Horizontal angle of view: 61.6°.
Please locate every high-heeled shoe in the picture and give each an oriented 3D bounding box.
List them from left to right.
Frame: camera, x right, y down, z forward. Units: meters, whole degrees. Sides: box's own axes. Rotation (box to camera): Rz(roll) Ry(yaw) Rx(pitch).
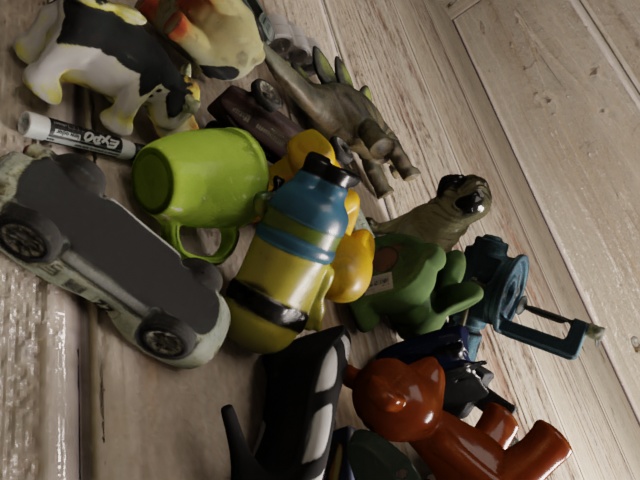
[{"bbox_3d":[-0.008,0.167,0.458,0.248,0.086,0.145,-22,93,-62],"label":"high-heeled shoe"}]

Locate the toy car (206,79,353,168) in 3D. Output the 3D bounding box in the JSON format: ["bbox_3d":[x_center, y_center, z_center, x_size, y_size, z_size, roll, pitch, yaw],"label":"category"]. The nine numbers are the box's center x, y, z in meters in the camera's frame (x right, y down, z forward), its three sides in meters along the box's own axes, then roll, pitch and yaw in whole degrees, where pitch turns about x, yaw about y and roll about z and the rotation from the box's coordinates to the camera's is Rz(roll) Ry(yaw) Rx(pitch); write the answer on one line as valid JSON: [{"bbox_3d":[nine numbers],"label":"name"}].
[{"bbox_3d":[-0.042,-0.110,0.628,0.202,0.089,0.053,27,39,-48],"label":"toy car"}]

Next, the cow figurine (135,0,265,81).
[{"bbox_3d":[-0.117,-0.214,0.550,0.127,0.085,0.195,39,2,-43],"label":"cow figurine"}]

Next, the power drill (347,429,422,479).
[{"bbox_3d":[-0.027,0.200,0.304,0.207,0.086,0.232,-30,99,-31],"label":"power drill"}]

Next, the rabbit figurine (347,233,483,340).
[{"bbox_3d":[0.123,0.065,0.705,0.170,0.159,0.121,55,15,-45],"label":"rabbit figurine"}]

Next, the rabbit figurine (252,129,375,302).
[{"bbox_3d":[-0.001,-0.002,0.576,0.173,0.122,0.162,61,4,32],"label":"rabbit figurine"}]

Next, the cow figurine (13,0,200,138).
[{"bbox_3d":[-0.156,-0.142,0.459,0.167,0.098,0.068,21,36,-50],"label":"cow figurine"}]

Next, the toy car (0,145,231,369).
[{"bbox_3d":[-0.145,0.017,0.384,0.201,0.056,0.073,45,39,-26],"label":"toy car"}]

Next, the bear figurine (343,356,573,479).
[{"bbox_3d":[0.121,0.170,0.525,0.132,0.120,0.196,-41,95,-16],"label":"bear figurine"}]

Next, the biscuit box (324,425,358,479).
[{"bbox_3d":[0.019,0.258,0.425,0.059,0.063,0.203,40,34,-32],"label":"biscuit box"}]

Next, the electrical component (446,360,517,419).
[{"bbox_3d":[0.189,0.195,0.697,0.119,0.074,0.047,38,12,34],"label":"electrical component"}]

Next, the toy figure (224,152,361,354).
[{"bbox_3d":[-0.029,0.012,0.472,0.082,0.180,0.089,32,13,36],"label":"toy figure"}]

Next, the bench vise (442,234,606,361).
[{"bbox_3d":[0.271,0.115,0.773,0.128,0.241,0.223,26,84,-56],"label":"bench vise"}]

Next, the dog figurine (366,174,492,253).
[{"bbox_3d":[0.188,-0.014,0.814,0.172,0.191,0.121,11,56,-57],"label":"dog figurine"}]

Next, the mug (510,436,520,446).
[{"bbox_3d":[0.229,0.288,0.696,0.110,0.081,0.107,48,-24,55],"label":"mug"}]

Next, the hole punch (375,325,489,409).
[{"bbox_3d":[0.130,0.145,0.645,0.115,0.142,0.092,48,29,-50],"label":"hole punch"}]

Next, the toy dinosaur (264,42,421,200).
[{"bbox_3d":[0.033,-0.183,0.814,0.471,0.105,0.198,23,38,-62],"label":"toy dinosaur"}]

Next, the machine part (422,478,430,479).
[{"bbox_3d":[0.093,0.319,0.499,0.179,0.056,0.179,41,34,-36],"label":"machine part"}]

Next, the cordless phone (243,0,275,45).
[{"bbox_3d":[-0.128,-0.308,0.680,0.184,0.089,0.147,48,30,-32],"label":"cordless phone"}]
